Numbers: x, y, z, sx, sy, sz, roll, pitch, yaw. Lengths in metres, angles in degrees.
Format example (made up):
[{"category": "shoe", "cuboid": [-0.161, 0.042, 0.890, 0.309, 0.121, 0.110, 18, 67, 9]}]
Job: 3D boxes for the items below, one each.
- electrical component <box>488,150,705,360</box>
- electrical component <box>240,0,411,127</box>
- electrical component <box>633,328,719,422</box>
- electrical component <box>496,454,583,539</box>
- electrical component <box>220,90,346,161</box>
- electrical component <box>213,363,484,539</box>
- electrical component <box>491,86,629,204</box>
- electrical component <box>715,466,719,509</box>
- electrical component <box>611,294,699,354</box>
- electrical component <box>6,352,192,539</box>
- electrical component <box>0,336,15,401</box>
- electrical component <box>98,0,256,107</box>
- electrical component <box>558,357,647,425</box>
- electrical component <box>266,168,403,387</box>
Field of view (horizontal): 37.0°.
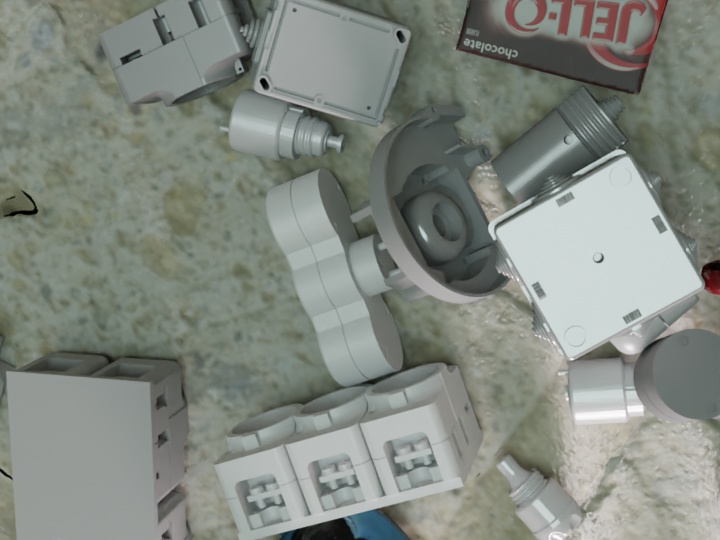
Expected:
[{"category": "electrical component", "cuboid": [0.129, -0.008, 0.591, 0.100, 0.048, 0.099, -30, 90, 9]}, {"category": "electrical component", "cuboid": [-0.026, -0.132, 0.650, 0.096, 0.061, 0.061, 15, 105, -13]}, {"category": "electrical component", "cuboid": [0.233, 0.066, 0.609, 0.138, 0.073, 0.052, 10, 79, -1]}, {"category": "electrical component", "cuboid": [0.112, 0.145, 0.694, 0.035, 0.035, 0.061, -44, 85, 18]}, {"category": "electrical component", "cuboid": [-0.048, -0.089, 0.687, 0.078, 0.040, 0.040, 15, 104, 11]}, {"category": "electrical component", "cuboid": [-0.007, 0.112, 0.689, 0.150, 0.089, 0.061, -18, 95, 17]}, {"category": "electrical component", "cuboid": [0.123, -0.074, 0.644, 0.081, 0.043, 0.043, -40, 89, 18]}, {"category": "electrical component", "cuboid": [0.280, 0.165, 0.642, 0.109, 0.056, 0.108, -15, 96, 17]}, {"category": "electrical component", "cuboid": [0.146, 0.001, 0.643, 0.059, 0.054, 0.095, -43, 88, 8]}, {"category": "electrical component", "cuboid": [-0.180, 0.156, 0.758, 0.105, 0.060, 0.186, 3, 101, 14]}, {"category": "electrical component", "cuboid": [-0.295, 0.083, 0.784, 0.064, 0.042, 0.081, 25, 105, 13]}, {"category": "electrical component", "cuboid": [-0.110, -0.141, 0.688, 0.089, 0.050, 0.055, -21, 95, 17]}, {"category": "electrical component", "cuboid": [0.163, 0.074, 0.664, 0.078, 0.040, 0.040, -6, 99, 15]}, {"category": "electrical component", "cuboid": [0.000, 0.000, 0.685, 0.074, 0.052, 0.138, -20, 96, 17]}]
